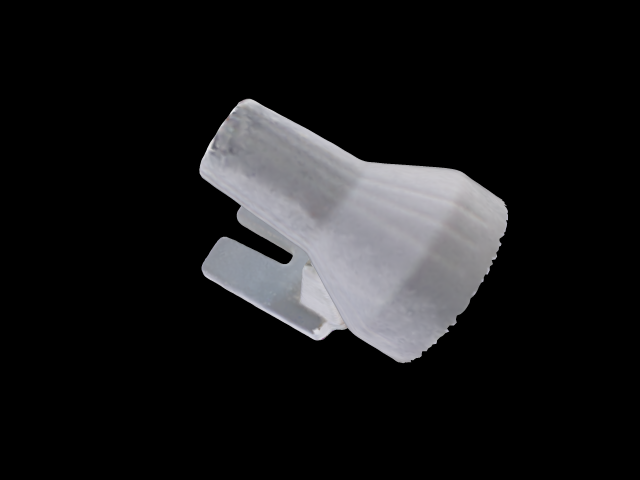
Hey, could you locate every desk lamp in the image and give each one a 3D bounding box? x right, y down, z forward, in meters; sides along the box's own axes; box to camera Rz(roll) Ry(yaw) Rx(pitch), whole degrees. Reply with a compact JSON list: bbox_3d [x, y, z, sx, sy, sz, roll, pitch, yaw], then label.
[{"bbox_3d":[0.004,0.001,0.400,0.203,0.213,0.118,26,70,11],"label":"desk lamp"}]
